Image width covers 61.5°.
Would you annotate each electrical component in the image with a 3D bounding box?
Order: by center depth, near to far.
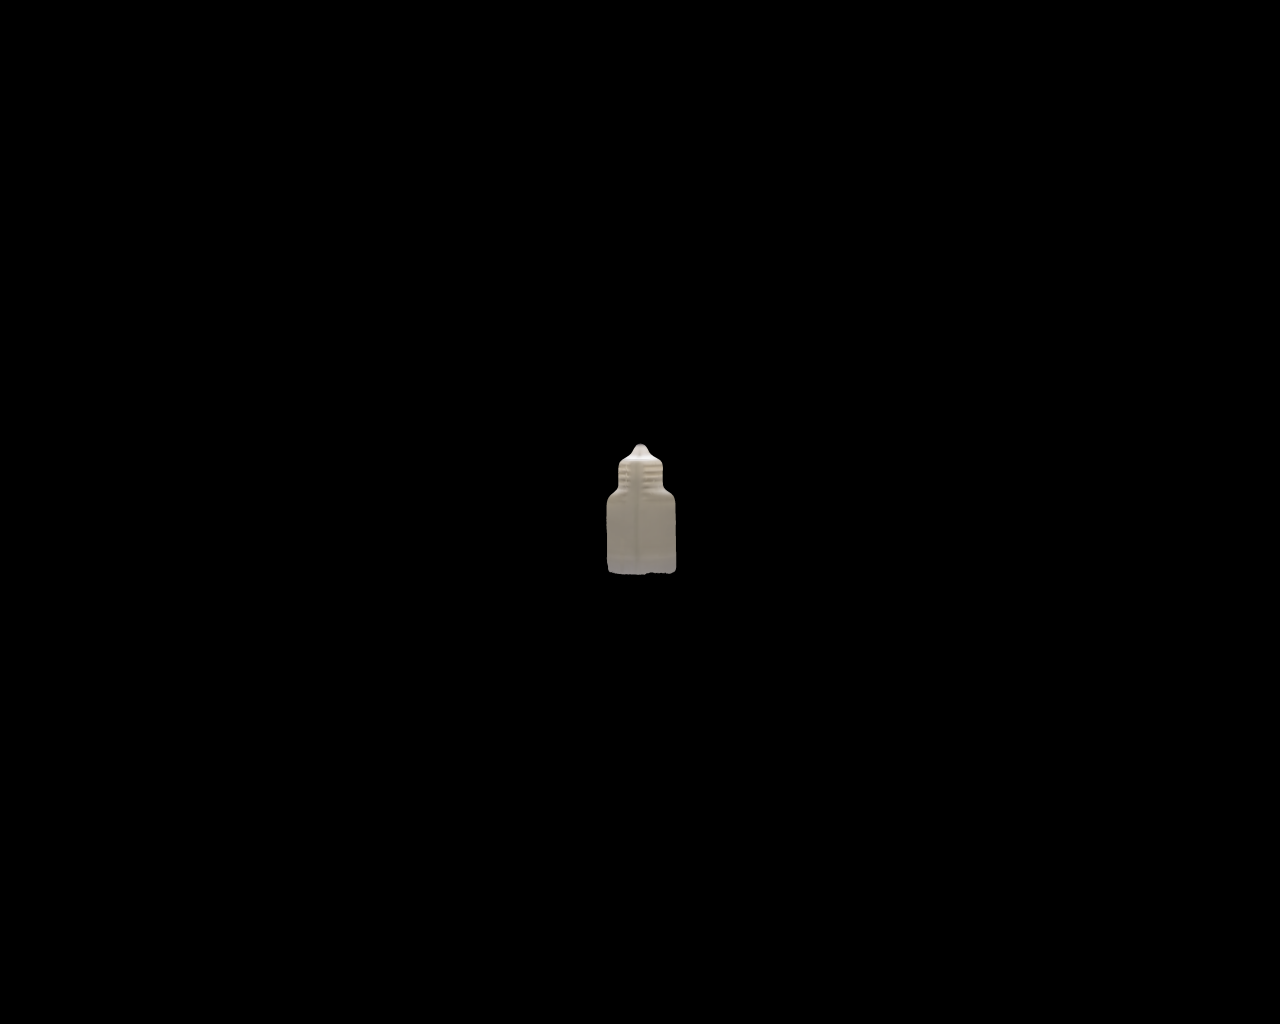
[{"bbox_3d":[0.001,-0.003,0.650,0.043,0.081,0.043,0,4,0],"label":"electrical component"}]
